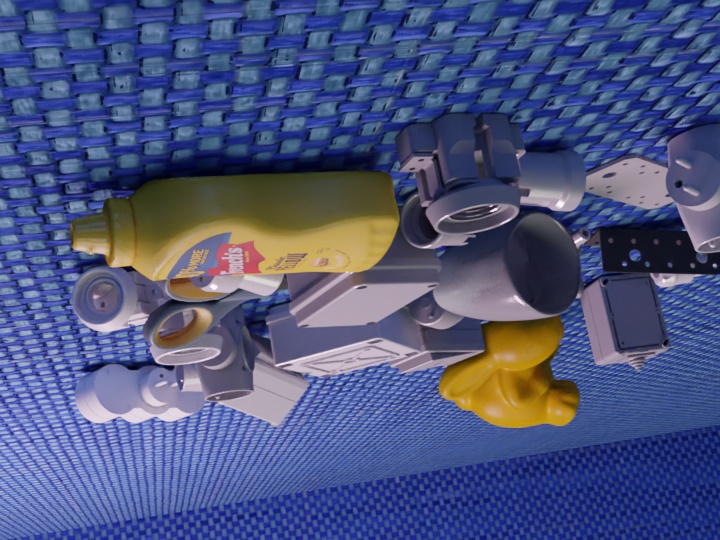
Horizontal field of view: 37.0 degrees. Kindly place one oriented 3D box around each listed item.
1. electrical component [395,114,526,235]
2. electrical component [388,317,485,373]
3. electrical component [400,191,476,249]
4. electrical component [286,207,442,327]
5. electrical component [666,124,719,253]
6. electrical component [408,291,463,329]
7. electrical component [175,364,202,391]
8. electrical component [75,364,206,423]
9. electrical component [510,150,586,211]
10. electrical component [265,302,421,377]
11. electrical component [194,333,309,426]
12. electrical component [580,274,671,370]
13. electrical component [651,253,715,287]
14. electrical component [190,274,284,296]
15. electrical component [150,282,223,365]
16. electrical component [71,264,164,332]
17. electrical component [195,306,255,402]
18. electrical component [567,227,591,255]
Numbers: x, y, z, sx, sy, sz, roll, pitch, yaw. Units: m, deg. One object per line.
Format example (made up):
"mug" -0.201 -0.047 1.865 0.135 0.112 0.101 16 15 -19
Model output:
"electrical component" 0.064 -0.056 0.645 0.078 0.057 0.058 -3 163 -24
"electrical component" 0.078 0.067 1.070 0.096 0.061 0.062 3 160 -38
"electrical component" 0.057 -0.035 0.750 0.040 0.040 0.046 -23 165 37
"electrical component" 0.000 0.000 0.798 0.078 0.057 0.113 -1 161 -30
"electrical component" 0.227 -0.057 0.709 0.043 0.077 0.079 -21 161 34
"electrical component" 0.076 0.035 0.997 0.040 0.040 0.078 -18 162 26
"electrical component" -0.146 0.100 1.076 0.077 0.043 0.079 -4 163 -22
"electrical component" -0.211 0.122 1.096 0.074 0.052 0.138 -24 159 39
"electrical component" 0.118 -0.059 0.703 0.046 0.040 0.040 2 161 -18
"electrical component" -0.013 0.057 0.989 0.109 0.056 0.109 -16 163 20
"electrical component" -0.095 0.098 1.011 0.096 0.061 0.061 29 102 -42
"electrical component" 0.268 0.057 1.091 0.062 0.096 0.061 -6 164 -15
"electrical component" 0.308 -0.005 1.017 0.061 0.035 0.035 -10 164 -10
"electrical component" -0.086 -0.006 0.747 0.055 0.045 0.045 5 158 -41
"electrical component" -0.140 0.042 0.854 0.078 0.057 0.058 -3 163 -24
"electrical component" -0.179 0.021 0.785 0.066 0.048 0.055 -13 171 9
"electrical component" -0.121 0.068 0.920 0.044 0.077 0.079 -11 164 5
"electrical component" 0.165 -0.018 0.881 0.035 0.035 0.061 -1 159 -31
